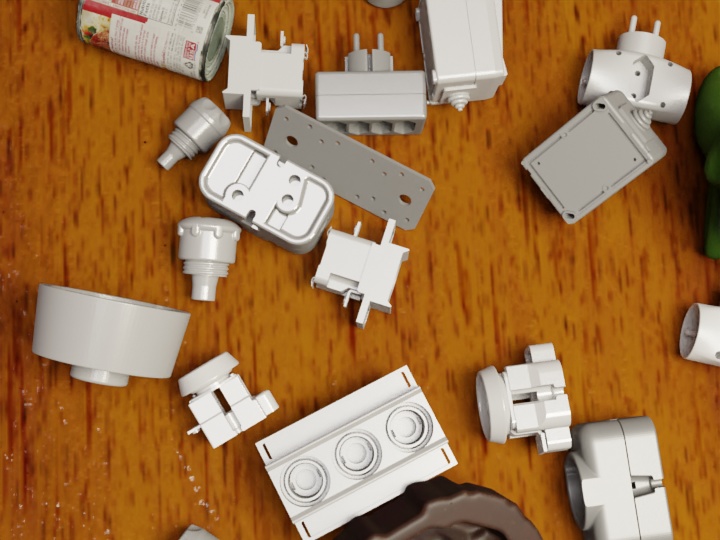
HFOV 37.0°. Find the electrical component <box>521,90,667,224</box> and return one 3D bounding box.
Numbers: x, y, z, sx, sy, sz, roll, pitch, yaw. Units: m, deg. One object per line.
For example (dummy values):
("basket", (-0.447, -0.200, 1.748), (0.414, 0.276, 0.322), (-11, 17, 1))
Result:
("electrical component", (0.181, -0.089, 0.801), (0.096, 0.061, 0.061), (-40, 84, 31))

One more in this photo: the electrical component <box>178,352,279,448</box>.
("electrical component", (-0.102, 0.094, 0.792), (0.066, 0.048, 0.055), (-31, 91, -6))

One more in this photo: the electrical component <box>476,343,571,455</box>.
("electrical component", (0.118, 0.097, 0.790), (0.057, 0.058, 0.078), (-7, 74, -3))

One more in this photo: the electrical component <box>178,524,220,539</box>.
("electrical component", (-0.108, 0.216, 0.775), (0.062, 0.043, 0.043), (33, 82, 2))

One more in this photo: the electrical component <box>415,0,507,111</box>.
("electrical component", (0.080, -0.169, 0.826), (0.061, 0.061, 0.096), (-6, 82, -2))

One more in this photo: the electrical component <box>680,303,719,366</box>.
("electrical component", (0.289, 0.036, 0.810), (0.077, 0.044, 0.079), (12, 82, 0))

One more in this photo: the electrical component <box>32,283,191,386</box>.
("electrical component", (-0.180, 0.050, 0.767), (0.108, 0.108, 0.060), (12, 88, 0))

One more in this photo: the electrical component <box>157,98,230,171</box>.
("electrical component", (-0.130, -0.102, 0.825), (0.035, 0.035, 0.061), (44, 85, 5))

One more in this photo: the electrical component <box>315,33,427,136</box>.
("electrical component", (0.007, -0.146, 0.828), (0.083, 0.047, 0.075), (-1, 82, -2))

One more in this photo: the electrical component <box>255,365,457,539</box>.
("electrical component", (-0.003, 0.133, 0.779), (0.121, 0.063, 0.078), (-27, 83, -5))

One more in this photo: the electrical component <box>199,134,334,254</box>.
("electrical component", (-0.068, -0.055, 0.807), (0.095, 0.059, 0.053), (29, 82, 3))

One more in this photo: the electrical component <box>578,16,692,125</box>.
("electrical component", (0.216, -0.159, 0.837), (0.077, 0.043, 0.079), (12, 81, 0))

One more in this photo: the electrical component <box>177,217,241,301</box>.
("electrical component", (-0.115, -0.008, 0.807), (0.048, 0.048, 0.062), (5, 89, -1))

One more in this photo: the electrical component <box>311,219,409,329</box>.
("electrical component", (0.000, 0.000, 0.810), (0.064, 0.042, 0.081), (17, 81, 5))

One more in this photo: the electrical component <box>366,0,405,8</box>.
("electrical component", (0.021, -0.233, 0.837), (0.045, 0.055, 0.045), (0, 82, -1))

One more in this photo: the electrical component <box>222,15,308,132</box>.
("electrical component", (-0.072, -0.150, 0.829), (0.064, 0.042, 0.081), (3, 82, -3))

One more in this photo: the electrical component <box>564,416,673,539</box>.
("electrical component", (0.186, 0.158, 0.785), (0.059, 0.053, 0.095), (-7, 82, -2))
